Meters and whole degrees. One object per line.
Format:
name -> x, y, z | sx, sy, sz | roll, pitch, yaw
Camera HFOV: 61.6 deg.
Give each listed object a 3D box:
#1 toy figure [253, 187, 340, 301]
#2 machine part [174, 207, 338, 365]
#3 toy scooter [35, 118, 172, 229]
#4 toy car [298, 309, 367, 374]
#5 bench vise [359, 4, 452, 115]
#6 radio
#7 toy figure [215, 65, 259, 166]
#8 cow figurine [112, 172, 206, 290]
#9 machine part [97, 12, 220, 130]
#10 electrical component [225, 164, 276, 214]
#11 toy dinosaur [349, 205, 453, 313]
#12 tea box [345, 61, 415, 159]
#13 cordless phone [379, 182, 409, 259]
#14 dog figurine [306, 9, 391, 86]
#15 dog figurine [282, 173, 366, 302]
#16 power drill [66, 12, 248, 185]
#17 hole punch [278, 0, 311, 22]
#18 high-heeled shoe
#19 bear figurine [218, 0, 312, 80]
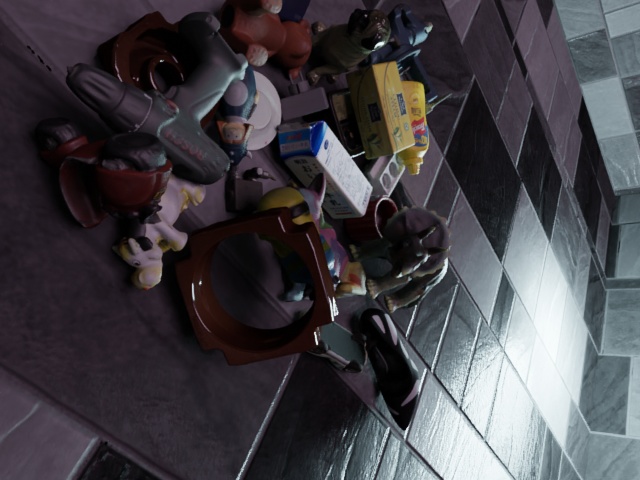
toy figure -> -0.032, 0.002, 0.834 | 0.180, 0.089, 0.082 | 54, 5, 0
machine part -> -0.087, 0.064, 0.765 | 0.087, 0.201, 0.201 | -68, 143, -75
toy scooter -> -0.251, -0.064, 0.632 | 0.075, 0.184, 0.135 | -45, 144, -54
toy car -> 0.026, 0.190, 1.000 | 0.201, 0.056, 0.073 | 39, 50, -42
bench vise -> 0.201, -0.401, 1.222 | 0.223, 0.129, 0.240 | -34, 94, -39
radio -> 0.070, -0.242, 1.094 | 0.229, 0.073, 0.131 | -30, 108, -48
toy figure -> -0.133, -0.193, 0.834 | 0.058, 0.064, 0.154 | 2, 93, -66
cow figurine -> -0.227, -0.022, 0.714 | 0.098, 0.068, 0.167 | 37, 54, -34
machine part -> -0.223, -0.222, 0.755 | 0.179, 0.056, 0.179 | 8, 80, -51
electrical component -> -0.112, -0.074, 0.877 | 0.078, 0.045, 0.102 | 13, 75, -50
toy dinosaur -> 0.190, 0.049, 1.068 | 0.404, 0.192, 0.131 | 32, 37, -62
tea box -> 0.119, -0.252, 1.047 | 0.098, 0.068, 0.169 | -32, 109, -48
cordless phone -> 0.171, -0.051, 1.203 | 0.146, 0.089, 0.184 | 1, 73, -48
dog figurine -> 0.073, -0.380, 1.027 | 0.172, 0.191, 0.121 | -51, 123, -43
dog figurine -> -0.002, -0.003, 0.955 | 0.191, 0.109, 0.219 | 4, 80, -49
power drill -> -0.184, -0.197, 0.693 | 0.231, 0.086, 0.207 | 46, 49, -41
hole punch -> -0.068, -0.450, 0.951 | 0.142, 0.092, 0.115 | 1, 88, -54
high-heeled shoe -> 0.136, 0.262, 1.089 | 0.145, 0.086, 0.248 | 21, 56, -60
bear figurine -> -0.070, -0.336, 0.906 | 0.195, 0.132, 0.120 | 8, 107, -46
